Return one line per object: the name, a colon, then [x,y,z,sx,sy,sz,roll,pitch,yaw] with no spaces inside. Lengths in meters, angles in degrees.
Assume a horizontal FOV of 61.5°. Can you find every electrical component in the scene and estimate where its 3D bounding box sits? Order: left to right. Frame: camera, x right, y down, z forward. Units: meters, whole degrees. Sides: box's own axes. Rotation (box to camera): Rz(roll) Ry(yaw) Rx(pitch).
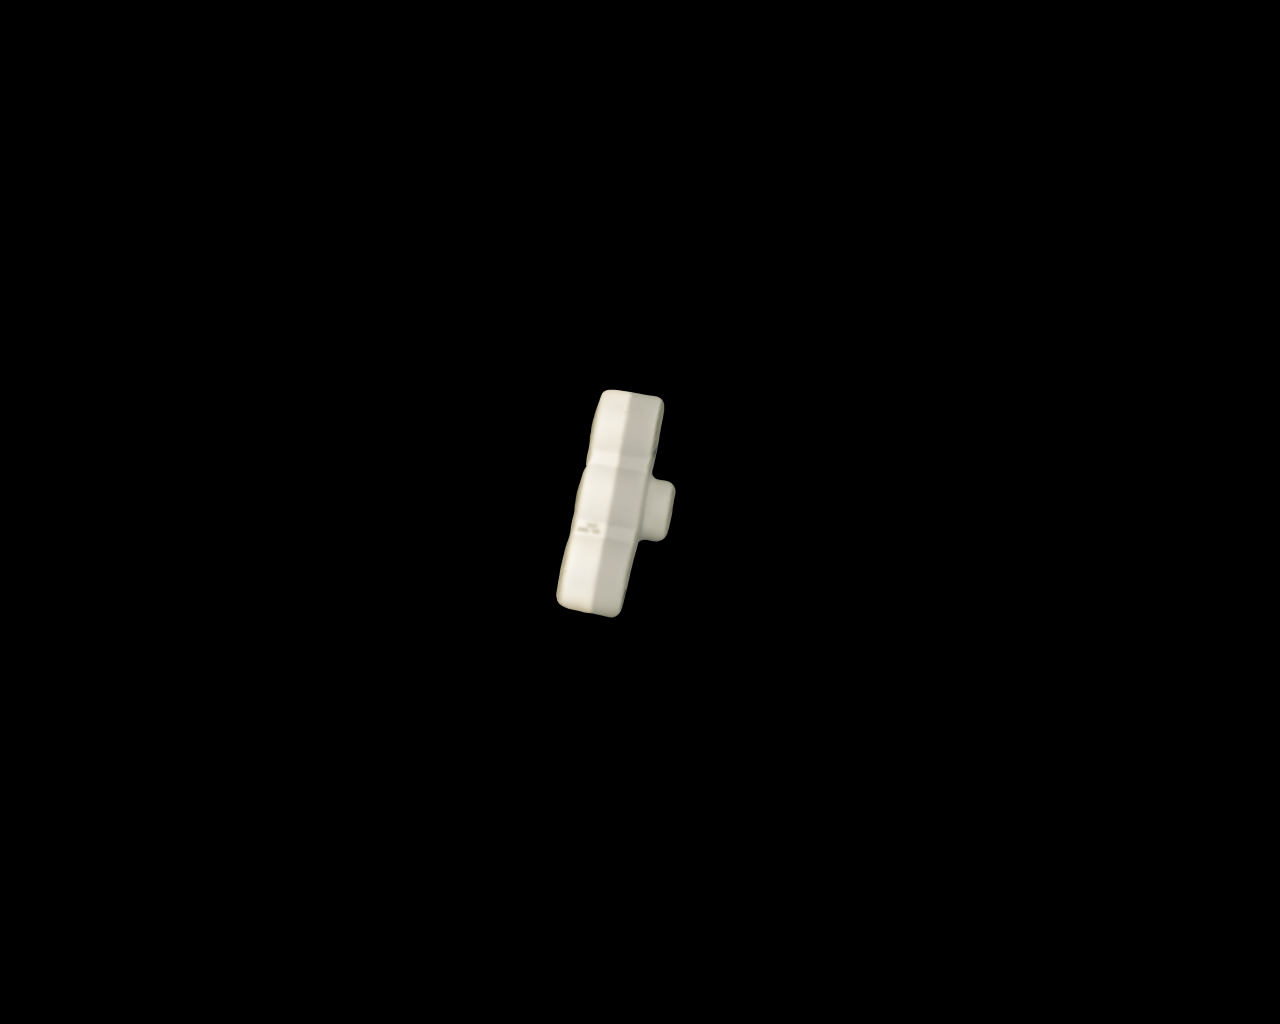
electrical component: [0.001,-0.003,0.650,0.074,0.138,0.052,11,-11,2]
